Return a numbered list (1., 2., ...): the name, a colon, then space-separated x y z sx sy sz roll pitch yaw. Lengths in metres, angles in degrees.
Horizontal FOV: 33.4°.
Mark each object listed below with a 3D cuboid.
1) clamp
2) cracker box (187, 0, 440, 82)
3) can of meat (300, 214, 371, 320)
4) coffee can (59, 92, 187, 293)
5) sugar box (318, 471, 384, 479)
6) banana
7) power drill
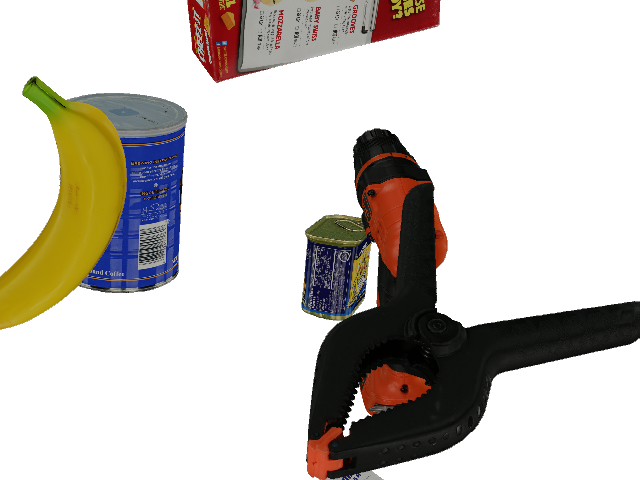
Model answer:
1. clamp: 0.058 0.050 0.594 0.209 0.036 0.165 -33 54 -29
2. cracker box: -0.007 -0.239 0.885 0.213 0.164 0.072 -18 42 -18
3. can of meat: 0.017 0.026 1.084 0.057 0.084 0.102 9 16 14
4. coffee can: -0.165 -0.041 0.885 0.103 0.140 0.103 5 23 -2
5. sugar box: 0.073 0.248 0.817 0.048 0.093 0.176 -34 38 -28
6. banana: -0.156 -0.011 0.629 0.069 0.198 0.037 19 37 -10
7. power drill: 0.053 0.025 0.816 0.057 0.188 0.184 -4 30 -3
